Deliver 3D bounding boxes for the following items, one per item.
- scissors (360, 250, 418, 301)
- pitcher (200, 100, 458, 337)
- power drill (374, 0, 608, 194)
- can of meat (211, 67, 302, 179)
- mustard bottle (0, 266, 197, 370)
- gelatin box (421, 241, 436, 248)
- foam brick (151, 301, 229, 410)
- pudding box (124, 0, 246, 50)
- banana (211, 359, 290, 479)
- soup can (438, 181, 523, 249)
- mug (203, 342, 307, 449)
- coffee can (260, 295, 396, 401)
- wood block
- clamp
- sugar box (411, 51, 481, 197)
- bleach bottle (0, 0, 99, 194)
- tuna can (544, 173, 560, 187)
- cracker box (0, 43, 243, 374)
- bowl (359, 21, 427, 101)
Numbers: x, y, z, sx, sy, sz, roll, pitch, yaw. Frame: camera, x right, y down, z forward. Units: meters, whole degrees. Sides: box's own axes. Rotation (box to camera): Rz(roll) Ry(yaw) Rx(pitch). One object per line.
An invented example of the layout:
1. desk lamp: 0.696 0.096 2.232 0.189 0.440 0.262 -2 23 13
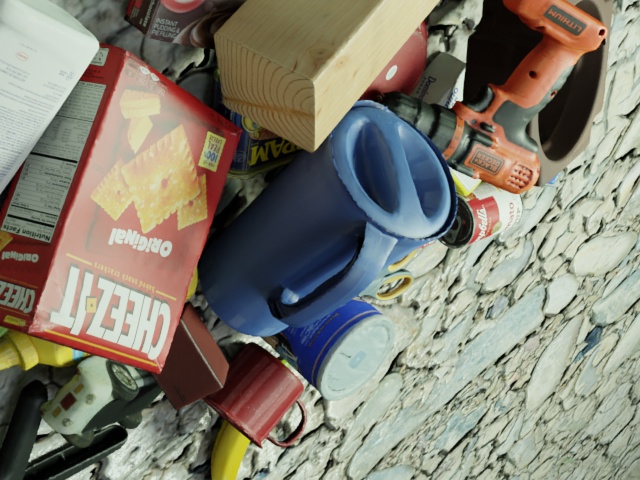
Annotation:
1. scissors: 0.051 0.042 1.244 0.201 0.016 0.096 -4 124 -50
2. pitcher: -0.006 0.001 0.941 0.148 0.145 0.243 -18 165 -45
3. power drill: 0.159 -0.148 0.982 0.184 0.057 0.188 21 112 -25
4. can of meat: -0.049 -0.111 0.928 0.101 0.057 0.084 -22 136 -37
5. mustard bottle: -0.196 0.056 0.913 0.191 0.058 0.096 -31 148 -28
6. gelatin box: 0.108 -0.025 1.233 0.089 0.030 0.073 -17 134 -42
7. foam brick: -0.126 0.105 0.977 0.053 0.051 0.078 -26 105 10
8. pudding box: -0.085 -0.194 0.813 0.113 0.039 0.090 -2 123 -51
9. banana: -0.086 0.220 1.235 0.069 0.037 0.198 7 117 -52
10. soup can: 0.189 -0.034 1.289 0.102 0.069 0.069 -18 135 -42
11. mug: -0.063 0.172 1.152 0.081 0.117 0.093 -49 -173 -13
12. coffee can: -0.007 0.082 1.095 0.102 0.140 0.103 -32 143 -28
13. wood block: 0.016 -0.182 0.849 0.206 0.091 0.090 -52 161 -25
14. clamp: -0.288 0.223 0.990 0.210 0.036 0.164 -43 147 -11
15. sugar box: 0.147 -0.124 1.167 0.093 0.048 0.176 -52 145 -1
16. bleach bottle: -0.257 -0.056 0.723 0.251 0.068 0.102 -54 146 10
17. tuna can: 0.250 -0.099 1.280 0.085 0.086 0.034 2 119 -52
18. cracker box: -0.154 -0.020 0.810 0.164 0.072 0.213 32 72 -58
19. bowl: 0.049 -0.166 0.993 0.161 0.055 0.162 -31 143 -28
